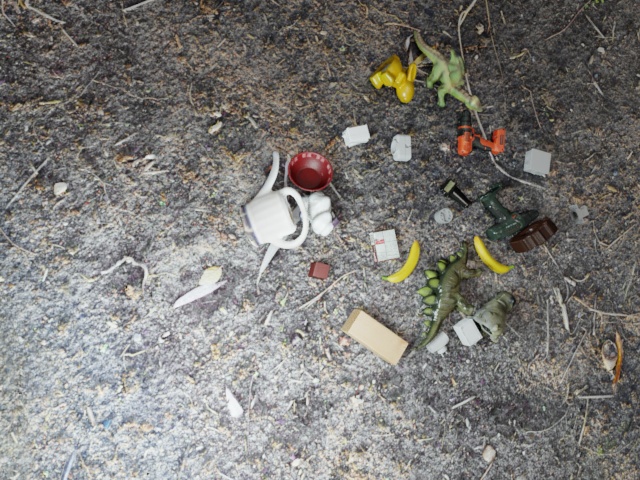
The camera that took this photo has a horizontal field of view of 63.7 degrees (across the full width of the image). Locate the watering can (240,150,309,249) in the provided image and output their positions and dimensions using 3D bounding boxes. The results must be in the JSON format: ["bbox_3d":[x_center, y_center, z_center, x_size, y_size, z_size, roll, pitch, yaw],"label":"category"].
[{"bbox_3d":[-0.172,-0.121,1.754,0.224,0.103,0.352,-22,75,1],"label":"watering can"}]

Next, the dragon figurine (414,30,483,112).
[{"bbox_3d":[0.484,-0.649,1.938,0.123,0.242,0.409,-31,93,-10],"label":"dragon figurine"}]

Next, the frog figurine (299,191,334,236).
[{"bbox_3d":[0.005,-0.089,1.775,0.123,0.161,0.135,-8,121,-43],"label":"frog figurine"}]
